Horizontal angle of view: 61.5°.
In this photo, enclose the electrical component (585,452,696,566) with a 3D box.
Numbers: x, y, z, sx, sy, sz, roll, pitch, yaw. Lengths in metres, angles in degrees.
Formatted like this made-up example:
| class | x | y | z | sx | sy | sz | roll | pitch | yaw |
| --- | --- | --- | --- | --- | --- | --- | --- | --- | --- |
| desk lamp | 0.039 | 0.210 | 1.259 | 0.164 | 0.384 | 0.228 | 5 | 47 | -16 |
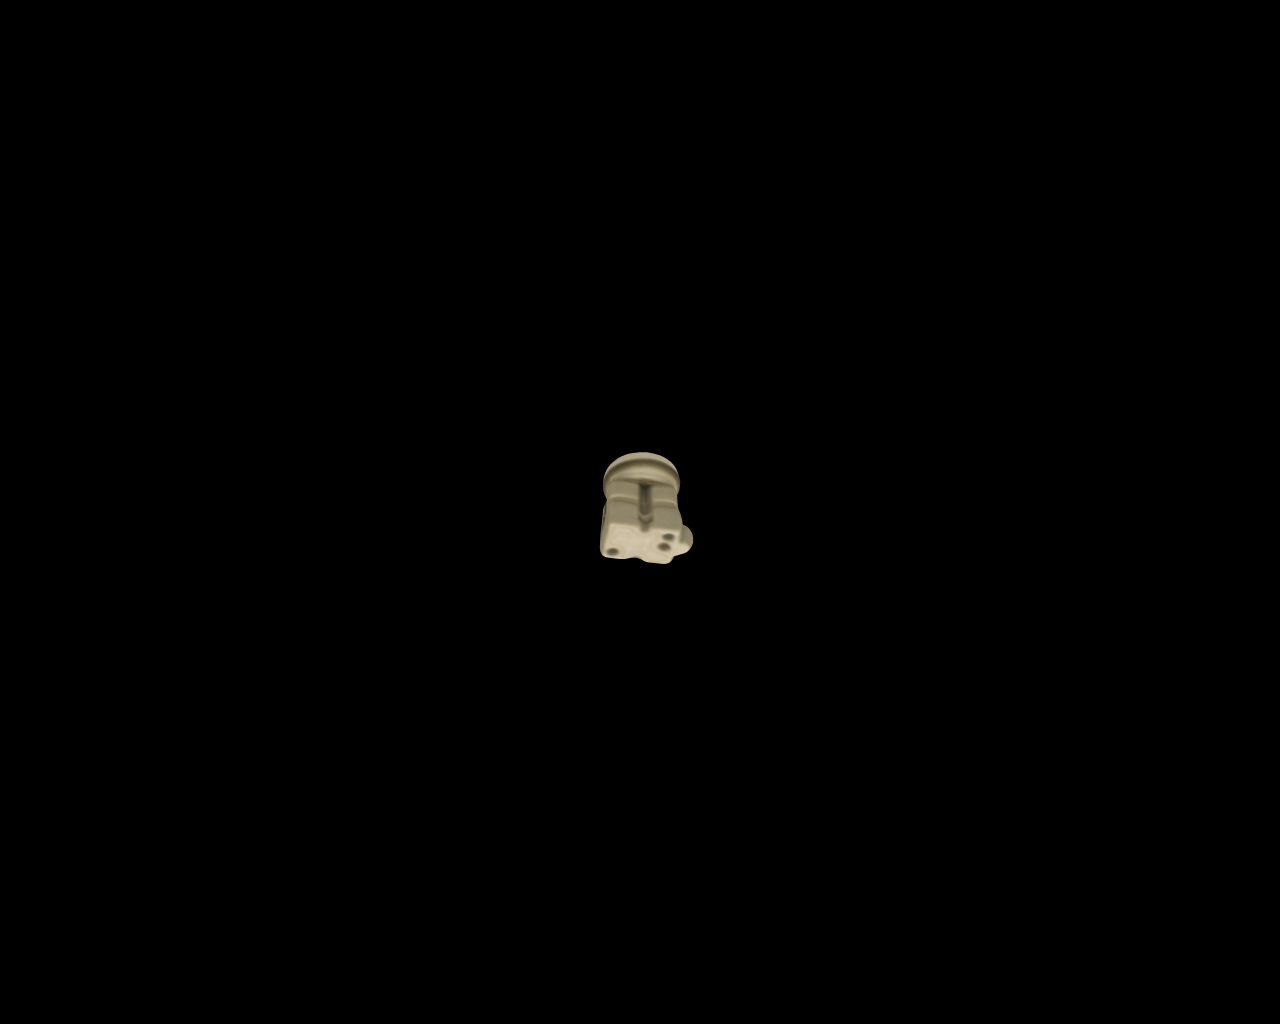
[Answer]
| class | x | y | z | sx | sy | sz | roll | pitch | yaw |
| --- | --- | --- | --- | --- | --- | --- | --- | --- | --- |
| electrical component | 0.001 | -0.003 | 0.650 | 0.066 | 0.055 | 0.048 | 7 | -39 | -9 |
